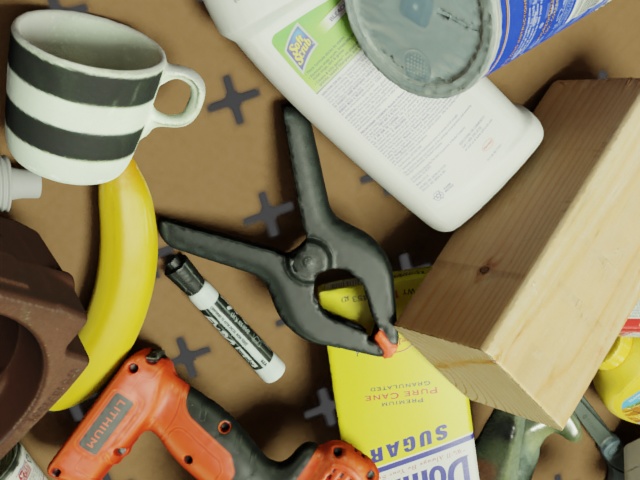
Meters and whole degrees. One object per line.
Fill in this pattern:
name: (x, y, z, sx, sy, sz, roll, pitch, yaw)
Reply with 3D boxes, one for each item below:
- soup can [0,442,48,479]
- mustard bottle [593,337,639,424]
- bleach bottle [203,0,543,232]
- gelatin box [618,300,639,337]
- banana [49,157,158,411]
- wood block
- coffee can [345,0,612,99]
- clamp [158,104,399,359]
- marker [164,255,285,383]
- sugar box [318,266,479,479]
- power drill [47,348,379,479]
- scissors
soup can: (-0.207, 0.189, 0.715, 0.068, 0.068, 0.102, -27, 119, -4)
mustard bottle: (0.269, 0.104, 0.826, 0.191, 0.058, 0.096, 26, 120, -26)
bleach bottle: (0.021, -0.117, 0.646, 0.102, 0.068, 0.250, -47, 116, 3)
gelatin box: (0.225, 0.024, 0.768, 0.073, 0.030, 0.089, 2, 74, -19)
banana: (-0.143, 0.039, 0.681, 0.069, 0.037, 0.198, 21, 106, -25)
wood block: (0.152, 0.003, 0.682, 0.090, 0.091, 0.206, 44, 73, -29)
coffee can: (0.096, -0.152, 0.595, 0.140, 0.103, 0.103, -33, 125, -35)
clamp: (-0.004, 0.001, 0.682, 0.171, 0.039, 0.120, 39, 102, -6)
marker: (-0.065, 0.053, 0.723, 0.020, 0.020, 0.121, -38, 120, 2)
sugar box: (0.056, 0.111, 0.735, 0.093, 0.048, 0.176, -9, 96, 4)
power drill: (-0.081, 0.175, 0.700, 0.187, 0.057, 0.184, 35, 87, 0)
scissors: (0.258, 0.166, 0.878, 0.096, 0.016, 0.201, -26, 119, -6)
